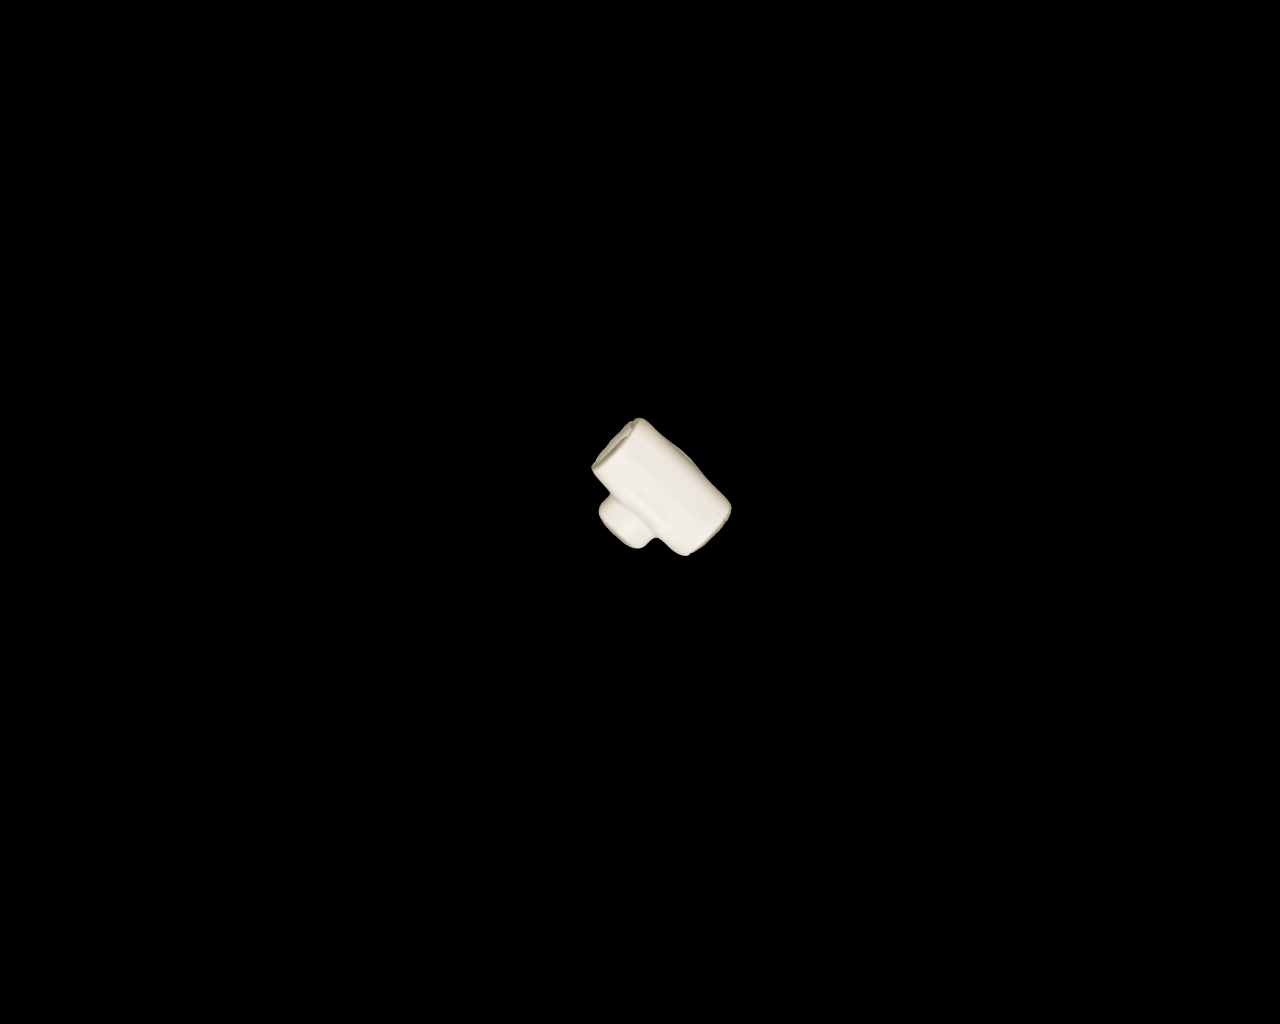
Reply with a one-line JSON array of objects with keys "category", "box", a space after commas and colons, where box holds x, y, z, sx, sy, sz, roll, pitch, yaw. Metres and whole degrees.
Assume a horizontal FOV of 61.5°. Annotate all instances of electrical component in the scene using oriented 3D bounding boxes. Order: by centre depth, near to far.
[{"category": "electrical component", "box": [0.001, -0.003, 0.650, 0.077, 0.079, 0.043, 43, 12, -11]}]
